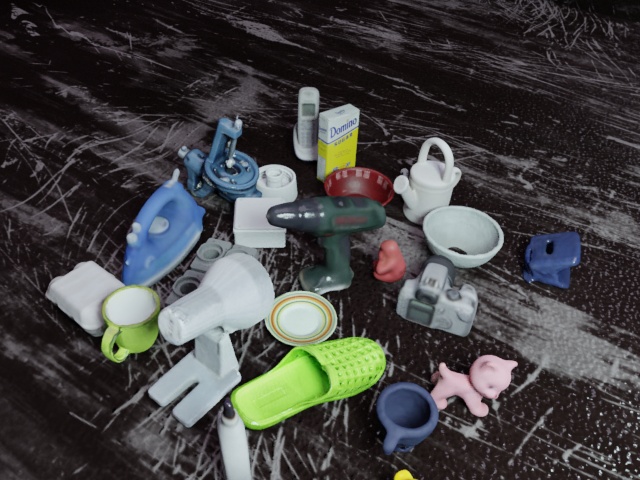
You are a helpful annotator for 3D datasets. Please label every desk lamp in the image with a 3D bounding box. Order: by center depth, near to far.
[{"bbox_3d":[-0.171,0.147,0.895,0.117,0.214,0.204,27,47,24],"label":"desk lamp"}]

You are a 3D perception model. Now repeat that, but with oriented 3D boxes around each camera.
[{"bbox_3d":[0.230,0.089,1.079,0.143,0.101,0.137,17,43,14],"label":"camera"}]

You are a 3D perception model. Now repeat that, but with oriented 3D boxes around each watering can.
[{"bbox_3d":[0.241,-0.130,1.255,0.100,0.194,0.173,28,47,25],"label":"watering can"}]

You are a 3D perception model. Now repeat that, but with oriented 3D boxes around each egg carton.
[{"bbox_3d":[-0.412,0.104,1.032,0.150,0.069,0.107,29,47,25],"label":"egg carton"}]

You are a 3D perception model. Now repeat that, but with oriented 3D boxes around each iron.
[{"bbox_3d":[-0.325,-0.022,1.126,0.118,0.141,0.258,13,42,10],"label":"iron"}]

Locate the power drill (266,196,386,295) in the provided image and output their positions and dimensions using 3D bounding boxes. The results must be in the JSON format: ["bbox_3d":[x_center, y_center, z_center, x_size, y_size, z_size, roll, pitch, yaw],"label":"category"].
[{"bbox_3d":[0.010,0.004,1.075,0.230,0.208,0.075,-13,44,-19],"label":"power drill"}]

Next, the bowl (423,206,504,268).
[{"bbox_3d":[0.292,0.005,1.198,0.167,0.075,0.167,2,42,-2],"label":"bowl"}]

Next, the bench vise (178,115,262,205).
[{"bbox_3d":[-0.227,-0.174,1.247,0.207,0.220,0.121,9,42,6],"label":"bench vise"}]

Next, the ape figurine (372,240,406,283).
[{"bbox_3d":[0.135,0.037,1.136,0.076,0.092,0.078,27,47,24],"label":"ape figurine"}]

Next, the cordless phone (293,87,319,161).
[{"bbox_3d":[0.007,-0.289,1.422,0.147,0.185,0.094,-4,42,-8],"label":"cordless phone"}]

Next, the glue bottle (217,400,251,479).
[{"bbox_3d":[-0.122,0.271,0.790,0.037,0.173,0.078,-12,44,-17],"label":"glue bottle"}]

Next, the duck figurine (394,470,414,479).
[{"bbox_3d":[0.127,0.363,0.773,0.078,0.086,0.104,-12,44,-17],"label":"duck figurine"}]

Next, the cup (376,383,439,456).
[{"bbox_3d":[0.119,0.285,0.853,0.091,0.095,0.118,22,44,19],"label":"cup"}]

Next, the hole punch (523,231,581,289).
[{"bbox_3d":[0.471,0.033,1.169,0.101,0.091,0.109,14,42,11],"label":"hole punch"}]

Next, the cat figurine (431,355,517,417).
[{"bbox_3d":[0.247,0.221,0.918,0.127,0.118,0.067,8,42,4],"label":"cat figurine"}]
